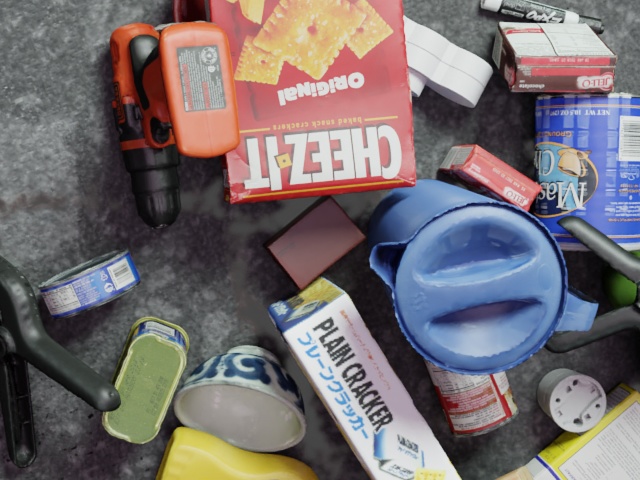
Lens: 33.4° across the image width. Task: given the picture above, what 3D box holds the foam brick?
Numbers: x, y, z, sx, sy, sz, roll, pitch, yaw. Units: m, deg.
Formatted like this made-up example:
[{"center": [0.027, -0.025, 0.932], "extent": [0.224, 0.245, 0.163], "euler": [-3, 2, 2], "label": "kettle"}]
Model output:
[{"center": [-0.006, 0.001, 0.985], "extent": [0.078, 0.051, 0.053], "euler": [-38, 96, -3], "label": "foam brick"}]

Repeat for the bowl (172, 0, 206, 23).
[{"center": [-0.052, -0.203, 0.963], "extent": [0.162, 0.055, 0.162], "euler": [-1, 95, -7], "label": "bowl"}]

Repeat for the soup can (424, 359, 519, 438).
[{"center": [0.138, 0.125, 1.003], "extent": [0.068, 0.068, 0.102], "euler": [-22, 96, -5], "label": "soup can"}]

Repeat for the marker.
[{"center": [0.212, -0.214, 1.012], "extent": [0.121, 0.020, 0.020], "euler": [13, 92, -8], "label": "marker"}]

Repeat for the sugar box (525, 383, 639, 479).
[{"center": [0.261, 0.232, 1.037], "extent": [0.176, 0.048, 0.093], "euler": [-39, 97, 1], "label": "sugar box"}]

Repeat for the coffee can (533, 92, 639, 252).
[{"center": [0.249, -0.062, 0.985], "extent": [0.102, 0.103, 0.140], "euler": [0, 94, -7], "label": "coffee can"}]

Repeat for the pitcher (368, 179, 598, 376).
[{"center": [0.119, 0.020, 0.900], "extent": [0.145, 0.243, 0.149], "euler": [-30, 102, 1], "label": "pitcher"}]

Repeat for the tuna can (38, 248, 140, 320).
[{"center": [-0.204, 0.039, 0.948], "extent": [0.086, 0.086, 0.034], "euler": [-23, 98, -5], "label": "tuna can"}]

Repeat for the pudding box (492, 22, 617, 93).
[{"center": [0.209, -0.165, 0.962], "extent": [0.090, 0.113, 0.039], "euler": [1, 118, -1], "label": "pudding box"}]

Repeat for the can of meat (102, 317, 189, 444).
[{"center": [-0.157, 0.126, 0.960], "extent": [0.057, 0.084, 0.102], "euler": [22, 91, -8], "label": "can of meat"}]

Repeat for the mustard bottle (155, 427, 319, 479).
[{"center": [-0.057, 0.241, 0.991], "extent": [0.191, 0.058, 0.096], "euler": [17, 112, -9], "label": "mustard bottle"}]

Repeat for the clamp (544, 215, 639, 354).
[{"center": [0.275, 0.037, 0.913], "extent": [0.171, 0.039, 0.120], "euler": [-2, 96, 13], "label": "clamp"}]

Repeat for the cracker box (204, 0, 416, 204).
[{"center": [-0.010, -0.144, 0.908], "extent": [0.164, 0.072, 0.214], "euler": [-6, 96, -6], "label": "cracker box"}]

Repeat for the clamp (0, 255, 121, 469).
[{"center": [-0.274, 0.097, 0.948], "extent": [0.165, 0.036, 0.210], "euler": [-43, 79, 36], "label": "clamp"}]

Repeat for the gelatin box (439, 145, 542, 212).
[{"center": [0.154, -0.056, 0.981], "extent": [0.073, 0.089, 0.030], "euler": [33, 90, -8], "label": "gelatin box"}]

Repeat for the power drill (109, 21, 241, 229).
[{"center": [-0.127, -0.101, 0.898], "extent": [0.057, 0.188, 0.184], "euler": [-12, 95, -26], "label": "power drill"}]

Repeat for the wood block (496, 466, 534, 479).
[{"center": [0.112, 0.292, 0.967], "extent": [0.206, 0.090, 0.091], "euler": [-29, 75, 10], "label": "wood block"}]
